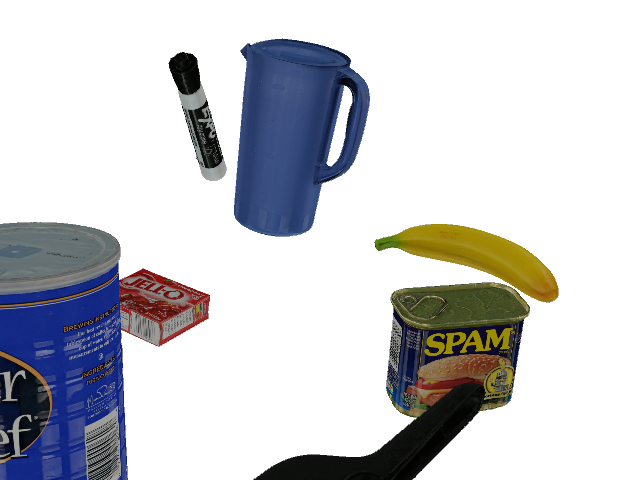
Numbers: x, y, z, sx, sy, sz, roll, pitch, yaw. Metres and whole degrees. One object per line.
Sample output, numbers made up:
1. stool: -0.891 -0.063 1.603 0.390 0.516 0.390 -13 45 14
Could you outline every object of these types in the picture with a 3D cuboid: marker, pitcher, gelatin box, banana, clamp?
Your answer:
1. marker: -0.084 -0.085 0.736 0.020 0.020 0.121 0 -34 7
2. pitcher: -0.036 -0.130 1.378 0.144 0.243 0.149 2 23 -18
3. gelatin box: -0.163 0.062 1.024 0.089 0.030 0.073 20 28 29
4. banana: 0.151 0.018 1.028 0.198 0.037 0.069 15 42 36
5. clamp: 0.030 0.151 0.633 0.210 0.036 0.164 -7 30 -2

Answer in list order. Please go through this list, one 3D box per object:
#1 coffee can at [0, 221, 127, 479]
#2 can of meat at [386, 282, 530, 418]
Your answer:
1. coffee can: -0.152 0.071 0.547 0.103 0.140 0.103 0 16 0
2. can of meat: 0.102 0.084 0.814 0.102 0.084 0.057 -3 26 -15
